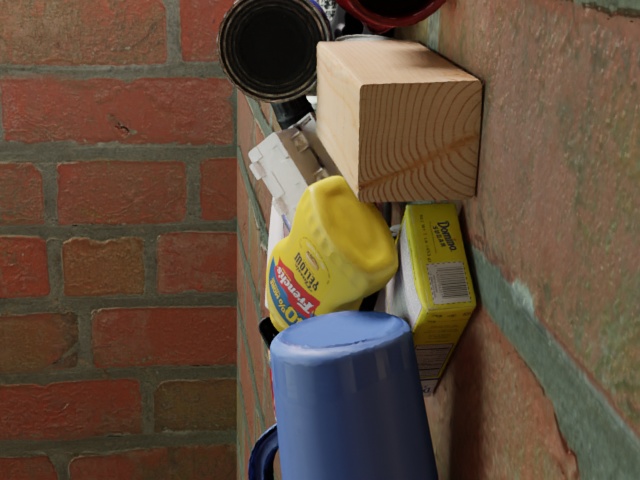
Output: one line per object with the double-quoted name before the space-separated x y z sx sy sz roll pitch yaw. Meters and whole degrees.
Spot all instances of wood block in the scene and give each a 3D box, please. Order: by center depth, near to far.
"wood block" 0.056 -0.102 0.858 0.206 0.090 0.090 -115 25 -69

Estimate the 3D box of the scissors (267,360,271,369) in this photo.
"scissors" 0.001 0.222 1.254 0.202 0.016 0.096 61 154 4

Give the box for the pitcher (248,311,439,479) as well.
"pitcher" 0.021 0.183 0.826 0.145 0.149 0.243 -143 44 -74

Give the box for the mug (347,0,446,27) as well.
"mug" 0.063 -0.231 0.843 0.117 0.093 0.081 -56 14 15

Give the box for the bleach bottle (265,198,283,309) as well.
"bleach bottle" -0.011 -0.032 1.354 0.068 0.102 0.251 -164 79 -74

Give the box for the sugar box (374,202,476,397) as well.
"sugar box" 0.082 0.055 0.867 0.176 0.048 0.093 97 168 -60

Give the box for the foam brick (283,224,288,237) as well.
"foam brick" -0.002 0.000 1.271 0.078 0.051 0.053 43 -149 -46

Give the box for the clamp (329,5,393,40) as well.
"clamp" 0.028 -0.211 1.088 0.120 0.039 0.172 57 146 19

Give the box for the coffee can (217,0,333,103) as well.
"coffee can" -0.040 -0.188 1.013 0.140 0.103 0.103 -84 -5 -77

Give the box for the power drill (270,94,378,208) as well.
"power drill" 0.006 -0.075 1.138 0.184 0.057 0.188 62 -179 -20

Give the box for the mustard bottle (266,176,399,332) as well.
"mustard bottle" -0.003 0.033 0.904 0.096 0.058 0.192 56 148 15

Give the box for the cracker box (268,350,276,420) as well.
"cracker box" -0.028 0.152 1.518 0.214 0.072 0.164 99 166 -48

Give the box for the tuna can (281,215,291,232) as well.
"tuna can" -0.008 0.001 1.150 0.086 0.034 0.086 60 -178 -3

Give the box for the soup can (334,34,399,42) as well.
"soup can" 0.044 -0.137 1.008 0.068 0.068 0.102 -111 21 -66

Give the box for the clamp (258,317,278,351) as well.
"clamp" -0.007 0.210 1.342 0.165 0.036 0.210 43 158 54

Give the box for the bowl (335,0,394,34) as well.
"bowl" 0.038 -0.268 0.950 0.162 0.055 0.162 -178 90 -68
